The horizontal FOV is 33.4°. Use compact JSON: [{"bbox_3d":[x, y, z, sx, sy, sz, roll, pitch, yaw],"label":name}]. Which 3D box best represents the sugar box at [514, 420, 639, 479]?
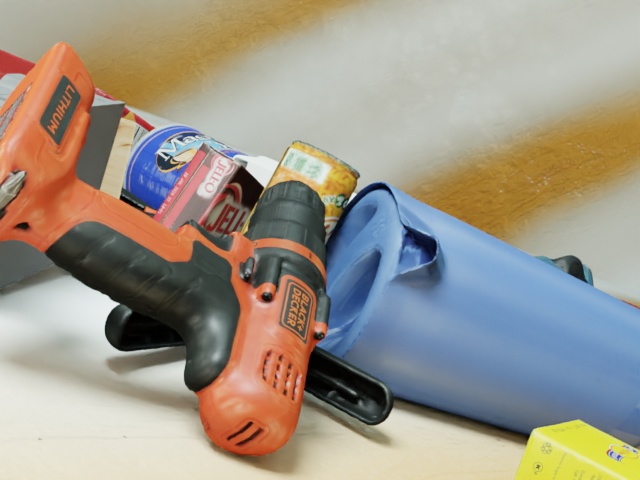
[{"bbox_3d":[0.196,0.154,0.561,0.176,0.048,0.093,23,7,28],"label":"sugar box"}]

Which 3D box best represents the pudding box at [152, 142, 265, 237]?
[{"bbox_3d":[-0.079,-0.012,0.772,0.039,0.090,0.113,34,-3,16],"label":"pudding box"}]

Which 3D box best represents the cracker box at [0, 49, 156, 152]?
[{"bbox_3d":[-0.234,-0.104,1.073,0.164,0.072,0.213,23,-6,28],"label":"cracker box"}]

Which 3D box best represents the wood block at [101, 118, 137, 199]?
[{"bbox_3d":[-0.252,-0.072,0.781,0.205,0.091,0.090,14,-2,-42],"label":"wood block"}]

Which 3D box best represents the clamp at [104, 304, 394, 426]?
[{"bbox_3d":[-0.066,0.049,0.644,0.164,0.036,0.210,20,4,-25],"label":"clamp"}]

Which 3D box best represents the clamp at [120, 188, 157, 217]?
[{"bbox_3d":[-0.221,-0.047,0.936,0.171,0.039,0.120,24,21,-16],"label":"clamp"}]

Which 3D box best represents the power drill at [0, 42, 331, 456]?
[{"bbox_3d":[-0.072,-0.009,0.519,0.187,0.057,0.184,37,32,-21],"label":"power drill"}]

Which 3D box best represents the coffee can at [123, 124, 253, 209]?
[{"bbox_3d":[-0.106,-0.042,0.987,0.102,0.103,0.140,15,9,-40],"label":"coffee can"}]

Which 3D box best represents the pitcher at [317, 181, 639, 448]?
[{"bbox_3d":[0.111,0.066,0.735,0.242,0.145,0.149,22,18,-18],"label":"pitcher"}]

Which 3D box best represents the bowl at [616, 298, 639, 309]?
[{"bbox_3d":[0.279,0.120,0.923,0.162,0.055,0.162,24,27,-14],"label":"bowl"}]
